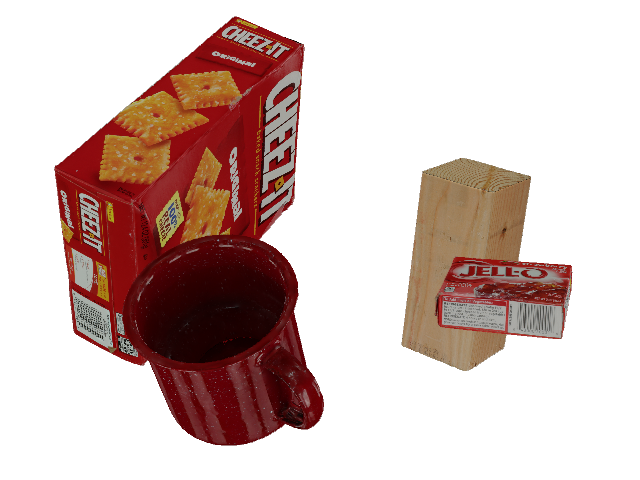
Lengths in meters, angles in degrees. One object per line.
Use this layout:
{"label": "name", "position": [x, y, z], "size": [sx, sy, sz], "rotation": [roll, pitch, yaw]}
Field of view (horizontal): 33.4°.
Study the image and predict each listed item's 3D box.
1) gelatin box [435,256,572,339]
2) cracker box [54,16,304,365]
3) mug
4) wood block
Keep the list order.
{"label": "gelatin box", "position": [0.132, 0.039, 0.765], "size": [0.089, 0.030, 0.073], "rotation": [5, 21, 16]}
{"label": "cracker box", "position": [-0.093, -0.037, 0.775], "size": [0.072, 0.164, 0.213], "rotation": [25, 47, 18]}
{"label": "mug", "position": [-0.043, 0.062, 0.575], "size": [0.117, 0.081, 0.093], "rotation": [28, 57, 32]}
{"label": "wood block", "position": [0.159, 0.025, 1.175], "size": [0.090, 0.206, 0.090], "rotation": [20, 25, 33]}
